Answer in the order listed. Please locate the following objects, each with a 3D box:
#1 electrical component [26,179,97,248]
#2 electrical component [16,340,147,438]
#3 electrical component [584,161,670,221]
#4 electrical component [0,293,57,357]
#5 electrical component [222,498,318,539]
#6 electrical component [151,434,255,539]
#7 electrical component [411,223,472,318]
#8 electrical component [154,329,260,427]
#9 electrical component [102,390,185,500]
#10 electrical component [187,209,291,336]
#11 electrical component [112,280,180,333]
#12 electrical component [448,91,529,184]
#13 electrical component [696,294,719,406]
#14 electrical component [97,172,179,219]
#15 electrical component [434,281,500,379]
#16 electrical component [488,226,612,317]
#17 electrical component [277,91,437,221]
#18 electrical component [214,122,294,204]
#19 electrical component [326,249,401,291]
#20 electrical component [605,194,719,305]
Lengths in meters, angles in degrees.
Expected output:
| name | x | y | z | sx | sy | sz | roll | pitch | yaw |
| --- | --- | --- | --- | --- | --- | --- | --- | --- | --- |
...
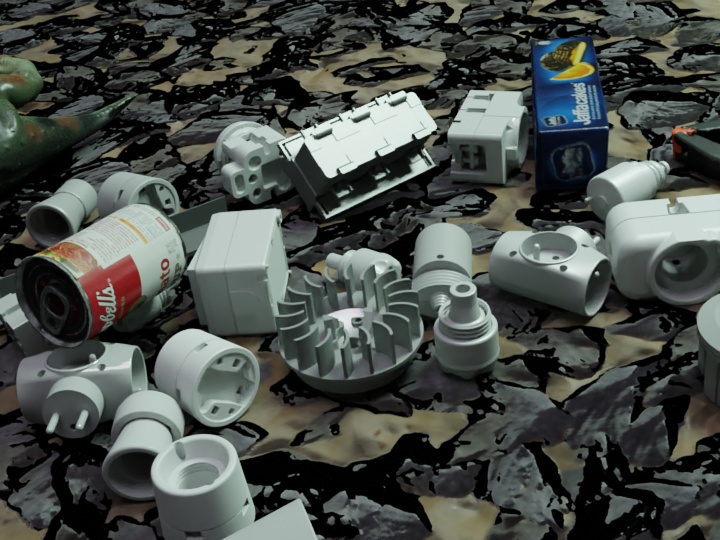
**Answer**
| name | x | y | z | sx | sy | sz | roll | pitch | yaw |
| --- | --- | --- | --- | --- | --- | --- | --- | --- | --- |
| electrical component | -0.256 | -0.051 | 0.935 | 0.044 | 0.044 | 0.065 | 1 | 30 | 13 |
| electrical component | -0.186 | 0.084 | 0.708 | 0.077 | 0.044 | 0.079 | -6 | 25 | 2 |
| electrical component | 0.218 | -0.068 | 0.862 | 0.078 | 0.040 | 0.040 | -27 | 38 | -27 |
| electrical component | -0.233 | 0.033 | 0.799 | 0.055 | 0.048 | 0.066 | -33 | 40 | -21 |
| electrical component | -0.036 | 0.169 | 0.503 | 0.060 | 0.108 | 0.108 | -21 | 35 | -8 |
| electrical component | -0.092 | 0.129 | 0.623 | 0.055 | 0.047 | 0.055 | -5 | 33 | 4 |
| electrical component | 0.060 | 0.005 | 0.782 | 0.043 | 0.043 | 0.081 | -3 | 34 | 8 |
| electrical component | -0.102 | 0.069 | 0.710 | 0.055 | 0.055 | 0.047 | -33 | 38 | -33 |
| electrical component | -0.133 | 0.108 | 0.666 | 0.045 | 0.045 | 0.055 | -6 | 33 | 2 |
| electrical component | -0.089 | -0.002 | 0.807 | 0.061 | 0.061 | 0.096 | -4 | 34 | 6 |
| electrical component | -0.162 | 0.021 | 0.812 | 0.035 | 0.035 | 0.061 | 19 | 39 | 34 |
| electrical component | 0.117 | -0.118 | 0.950 | 0.056 | 0.050 | 0.089 | 5 | 36 | 19 |
| electrical component | 0.250 | 0.050 | 0.669 | 0.080 | 0.051 | 0.080 | -5 | 33 | 4 |
| electrical component | -0.190 | -0.055 | 0.915 | 0.047 | 0.055 | 0.055 | 18 | 41 | 39 |
| electrical component | 0.070 | 0.038 | 0.714 | 0.043 | 0.062 | 0.043 | -5 | 33 | 4 |
| electrical component | 0.147 | -0.007 | 0.782 | 0.077 | 0.044 | 0.079 | 18 | 41 | 34 |
| electrical component | 0.002 | -0.105 | 0.930 | 0.121 | 0.063 | 0.078 | -27 | 79 | -27 |
| electrical component | -0.094 | -0.098 | 0.958 | 0.078 | 0.058 | 0.057 | -26 | 40 | -25 |
| electrical component | 0.000 | 0.000 | 0.811 | 0.061 | 0.035 | 0.035 | 18 | 41 | 38 |
| electrical component | 0.228 | -0.014 | 0.768 | 0.095 | 0.053 | 0.059 | -5 | 33 | 4 |
